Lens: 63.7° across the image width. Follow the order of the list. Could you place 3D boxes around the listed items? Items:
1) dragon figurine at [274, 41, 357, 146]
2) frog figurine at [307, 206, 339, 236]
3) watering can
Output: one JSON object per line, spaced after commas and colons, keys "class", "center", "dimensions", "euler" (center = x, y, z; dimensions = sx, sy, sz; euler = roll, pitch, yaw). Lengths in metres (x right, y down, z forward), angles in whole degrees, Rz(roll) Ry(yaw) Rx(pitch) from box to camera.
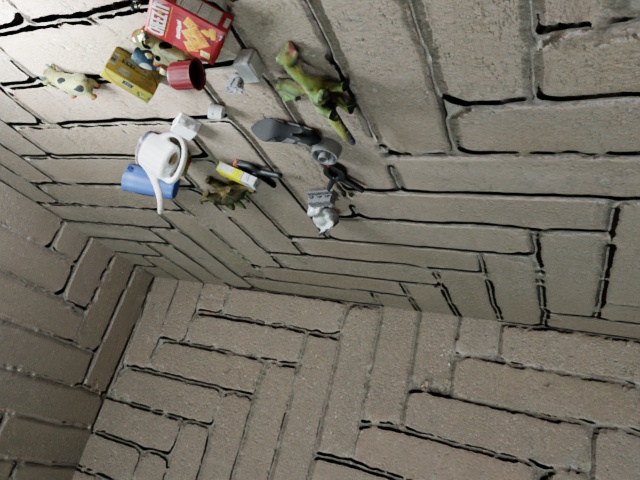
{"class": "dragon figurine", "center": [-0.027, -0.438, 1.588], "dimensions": [0.244, 0.124, 0.402], "euler": [25, 161, 25]}
{"class": "frog figurine", "center": [0.007, -0.117, 2.316], "dimensions": [0.159, 0.124, 0.136], "euler": [57, 158, -3]}
{"class": "watering can", "center": [-0.659, -0.295, 2.092], "dimensions": [0.226, 0.343, 0.105], "euler": [32, -162, 16]}
